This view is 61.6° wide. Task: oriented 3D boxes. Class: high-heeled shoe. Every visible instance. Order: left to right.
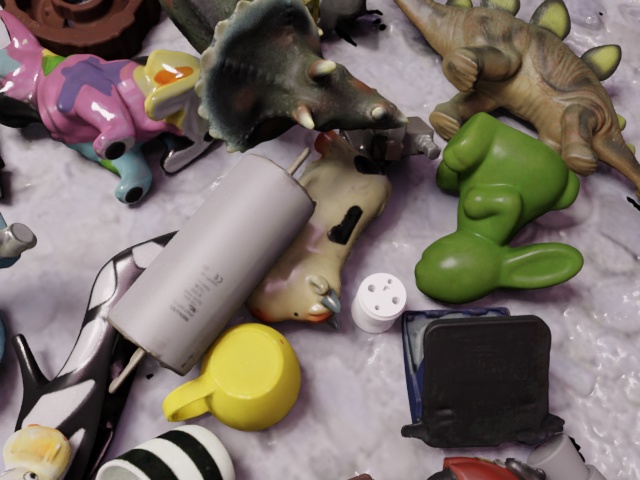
[{"bbox_3d":[-0.147,0.091,0.461,0.249,0.086,0.145,-32,76,-12],"label":"high-heeled shoe"}]

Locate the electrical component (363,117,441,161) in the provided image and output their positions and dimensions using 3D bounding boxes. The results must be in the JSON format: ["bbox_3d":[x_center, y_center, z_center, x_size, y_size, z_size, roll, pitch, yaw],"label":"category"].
[{"bbox_3d":[0.071,-0.110,0.533,0.078,0.045,0.102,-4,29,0],"label":"electrical component"}]

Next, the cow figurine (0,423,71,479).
[{"bbox_3d":[-0.219,0.219,0.365,0.068,0.098,0.167,8,90,-3],"label":"cow figurine"}]

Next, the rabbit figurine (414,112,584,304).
[{"bbox_3d":[0.164,-0.008,0.527,0.159,0.121,0.170,29,86,1],"label":"rabbit figurine"}]

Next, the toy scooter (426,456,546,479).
[{"bbox_3d":[0.168,0.249,0.419,0.135,0.075,0.184,-17,72,-11],"label":"toy scooter"}]

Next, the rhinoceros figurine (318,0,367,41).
[{"bbox_3d":[-0.019,-0.331,0.636,0.073,0.112,0.190,-37,82,-16],"label":"rhinoceros figurine"}]

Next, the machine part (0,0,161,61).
[{"bbox_3d":[-0.276,-0.278,0.622,0.179,0.056,0.179,2,68,-4],"label":"machine part"}]

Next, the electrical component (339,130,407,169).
[{"bbox_3d":[0.052,-0.103,0.590,0.094,0.021,0.063,-18,70,-12],"label":"electrical component"}]

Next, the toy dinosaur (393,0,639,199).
[{"bbox_3d":[0.204,-0.198,0.604,0.471,0.105,0.198,40,62,3],"label":"toy dinosaur"}]

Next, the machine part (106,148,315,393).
[{"bbox_3d":[-0.082,0.017,0.425,0.079,0.079,0.243,35,73,10],"label":"machine part"}]

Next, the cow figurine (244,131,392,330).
[{"bbox_3d":[-0.001,-0.002,0.512,0.127,0.085,0.195,33,67,16],"label":"cow figurine"}]

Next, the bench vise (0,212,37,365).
[{"bbox_3d":[-0.320,0.036,0.425,0.241,0.129,0.223,-32,78,19],"label":"bench vise"}]

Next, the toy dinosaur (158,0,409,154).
[{"bbox_3d":[-0.092,-0.228,0.454,0.131,0.192,0.404,-34,89,12],"label":"toy dinosaur"}]

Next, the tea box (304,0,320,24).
[{"bbox_3d":[-0.085,-0.274,0.613,0.170,0.098,0.068,41,69,15],"label":"tea box"}]

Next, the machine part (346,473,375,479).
[{"bbox_3d":[0.007,0.291,0.382,0.201,0.087,0.201,-16,68,-12],"label":"machine part"}]

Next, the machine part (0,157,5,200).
[{"bbox_3d":[-0.362,-0.097,0.542,0.084,0.039,0.139,-15,74,1],"label":"machine part"}]

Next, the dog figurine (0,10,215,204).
[{"bbox_3d":[-0.229,-0.157,0.548,0.219,0.108,0.191,42,71,16],"label":"dog figurine"}]

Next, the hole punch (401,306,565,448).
[{"bbox_3d":[0.133,0.115,0.478,0.142,0.092,0.115,-1,96,-8],"label":"hole punch"}]
